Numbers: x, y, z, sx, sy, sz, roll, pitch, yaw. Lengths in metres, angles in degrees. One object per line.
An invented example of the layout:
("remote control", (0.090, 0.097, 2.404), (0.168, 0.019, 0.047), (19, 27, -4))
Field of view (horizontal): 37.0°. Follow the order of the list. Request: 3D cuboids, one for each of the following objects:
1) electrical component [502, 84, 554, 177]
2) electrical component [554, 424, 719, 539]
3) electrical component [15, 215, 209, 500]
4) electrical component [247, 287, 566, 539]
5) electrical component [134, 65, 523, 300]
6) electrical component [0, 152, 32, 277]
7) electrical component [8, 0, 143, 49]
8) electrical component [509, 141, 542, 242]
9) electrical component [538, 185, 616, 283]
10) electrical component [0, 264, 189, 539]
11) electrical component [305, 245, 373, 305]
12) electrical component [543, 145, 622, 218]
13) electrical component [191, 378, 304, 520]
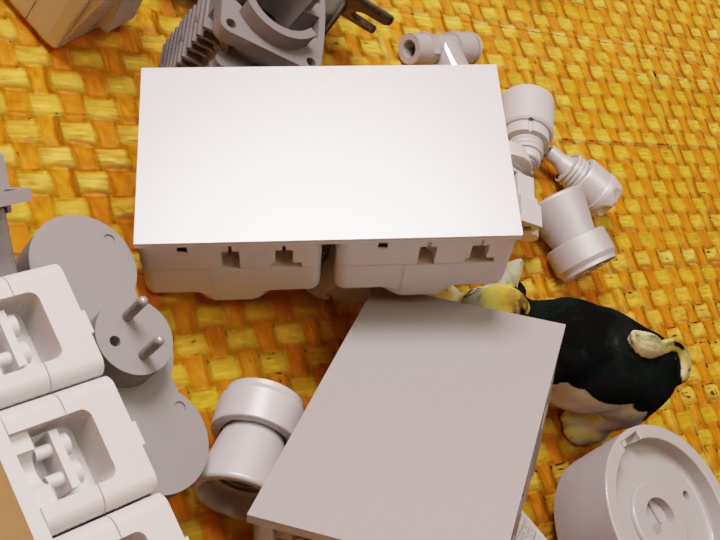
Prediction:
("electrical component", (0.118, -0.097, 0.768), (0.040, 0.040, 0.078), (26, 51, -24))
("electrical component", (0.164, 0.153, 0.640), (0.108, 0.060, 0.108), (19, 54, -29))
("electrical component", (-0.109, 0.036, 0.485), (0.052, 0.074, 0.138), (-14, 74, -42))
("electrical component", (0.030, 0.090, 0.520), (0.105, 0.060, 0.186), (12, 33, 13))
("electrical component", (-0.019, -0.046, 0.564), (0.186, 0.060, 0.105), (-1, 61, -5))
("electrical component", (-0.205, -0.007, 0.437), (0.121, 0.079, 0.063), (-19, 106, -43))
("electrical component", (-0.140, -0.169, 0.568), (0.061, 0.096, 0.061), (49, 45, -5))
("electrical component", (0.092, -0.053, 0.718), (0.066, 0.048, 0.055), (15, 64, -31))
("electrical component", (0.146, -0.024, 0.743), (0.045, 0.045, 0.055), (-17, 76, -43))
("electrical component", (-0.127, 0.085, 0.430), (0.062, 0.089, 0.150), (-18, 76, -43))
("electrical component", (0.000, 0.000, 0.615), (0.062, 0.048, 0.048), (24, 51, -34))
("electrical component", (0.161, -0.068, 0.789), (0.061, 0.035, 0.035), (39, 47, -10))
("electrical component", (-0.053, 0.086, 0.520), (0.045, 0.045, 0.055), (31, 49, -20))
